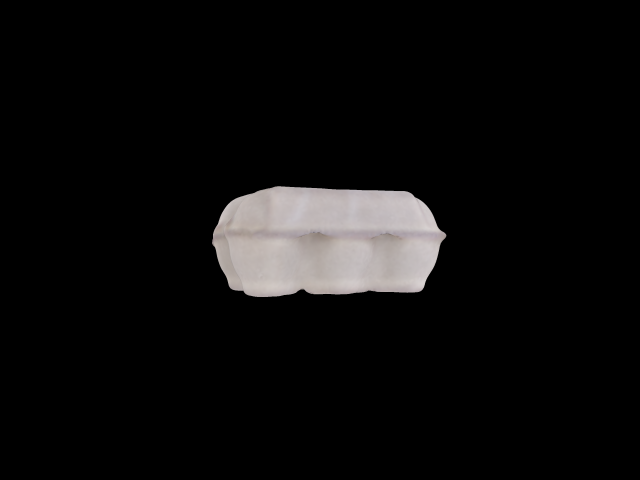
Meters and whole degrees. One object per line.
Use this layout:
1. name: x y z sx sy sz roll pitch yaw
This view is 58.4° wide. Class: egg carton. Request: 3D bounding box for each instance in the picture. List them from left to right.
1. egg carton: 0.004 0.001 0.400 0.151 0.069 0.107 0 0 -21
